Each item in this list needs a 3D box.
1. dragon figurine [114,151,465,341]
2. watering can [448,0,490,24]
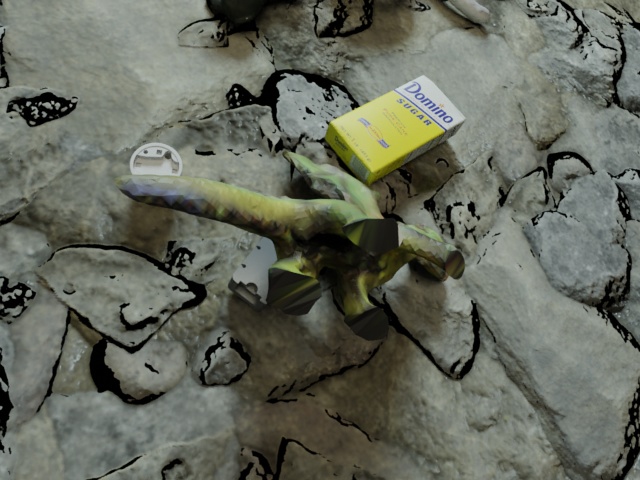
[{"bbox_3d":[0.002,-0.028,0.563,0.408,0.120,0.247,25,20,-21],"label":"dragon figurine"},{"bbox_3d":[0.120,-0.468,0.797,0.346,0.228,0.102,12,-25,-28],"label":"watering can"}]
